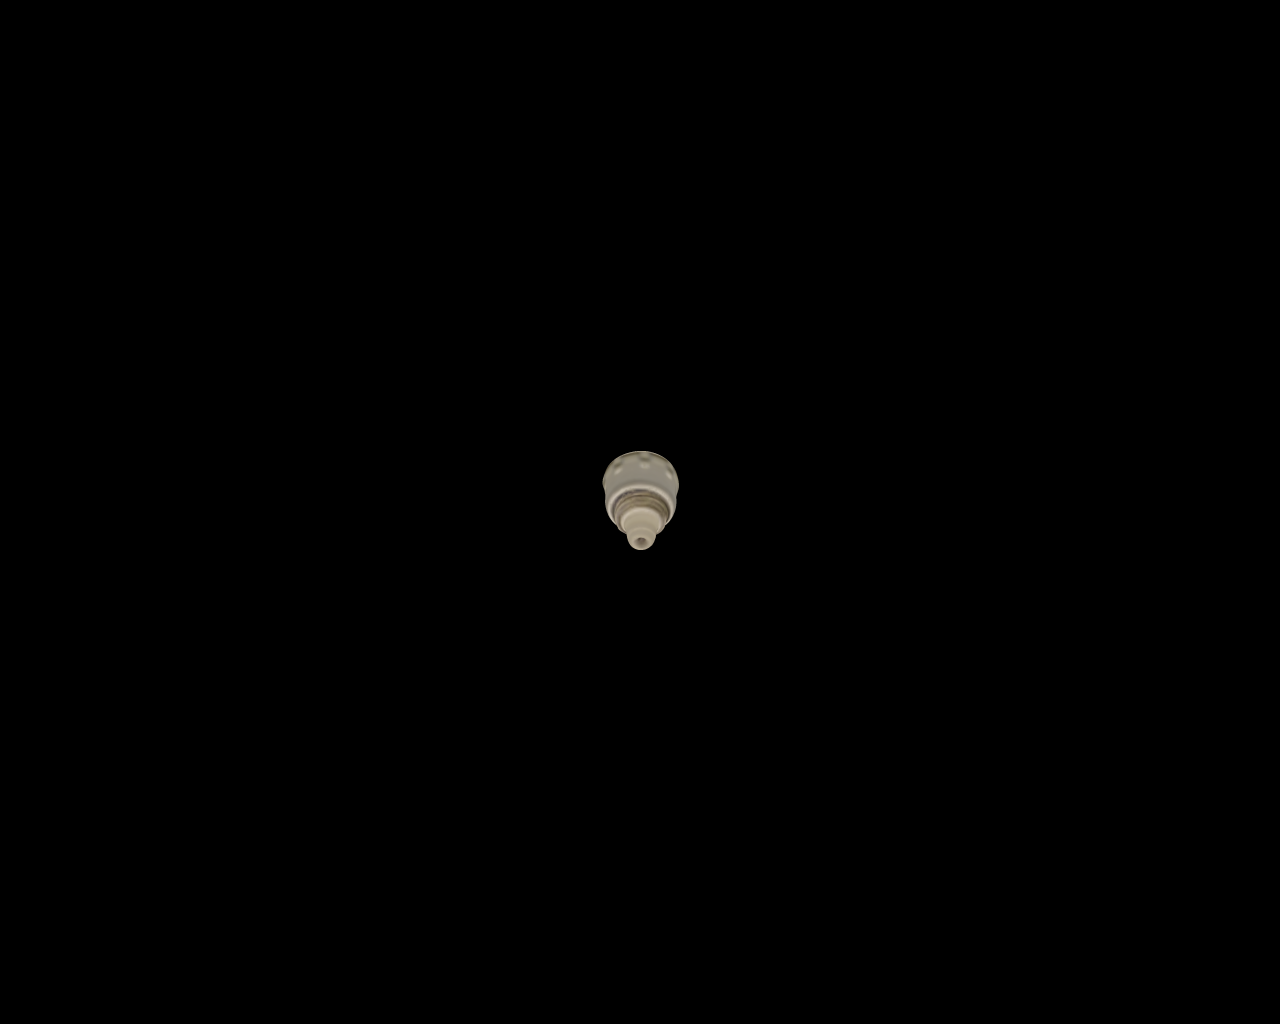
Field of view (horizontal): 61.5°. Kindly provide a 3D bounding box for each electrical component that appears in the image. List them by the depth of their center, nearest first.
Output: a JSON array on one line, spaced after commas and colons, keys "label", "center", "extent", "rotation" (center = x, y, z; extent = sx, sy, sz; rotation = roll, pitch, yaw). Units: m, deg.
[{"label": "electrical component", "center": [0.001, -0.003, 0.650], "extent": [0.048, 0.048, 0.062], "rotation": [0, 44, 0]}]
